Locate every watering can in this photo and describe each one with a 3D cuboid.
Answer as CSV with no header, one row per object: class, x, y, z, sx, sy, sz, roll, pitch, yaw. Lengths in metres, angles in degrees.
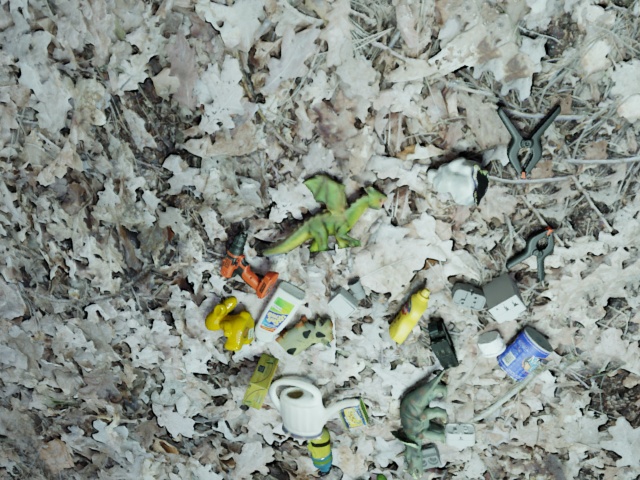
watering can,-0.026,0.598,1.795,0.348,0.105,0.221,8,112,24

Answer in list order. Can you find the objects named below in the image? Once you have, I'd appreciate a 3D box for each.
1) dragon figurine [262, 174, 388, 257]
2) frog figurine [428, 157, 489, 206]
dragon figurine,0.005,-0.079,1.575,0.410,0.122,0.242,-6,92,10
frog figurine,0.394,-0.167,1.474,0.160,0.124,0.135,10,128,45
